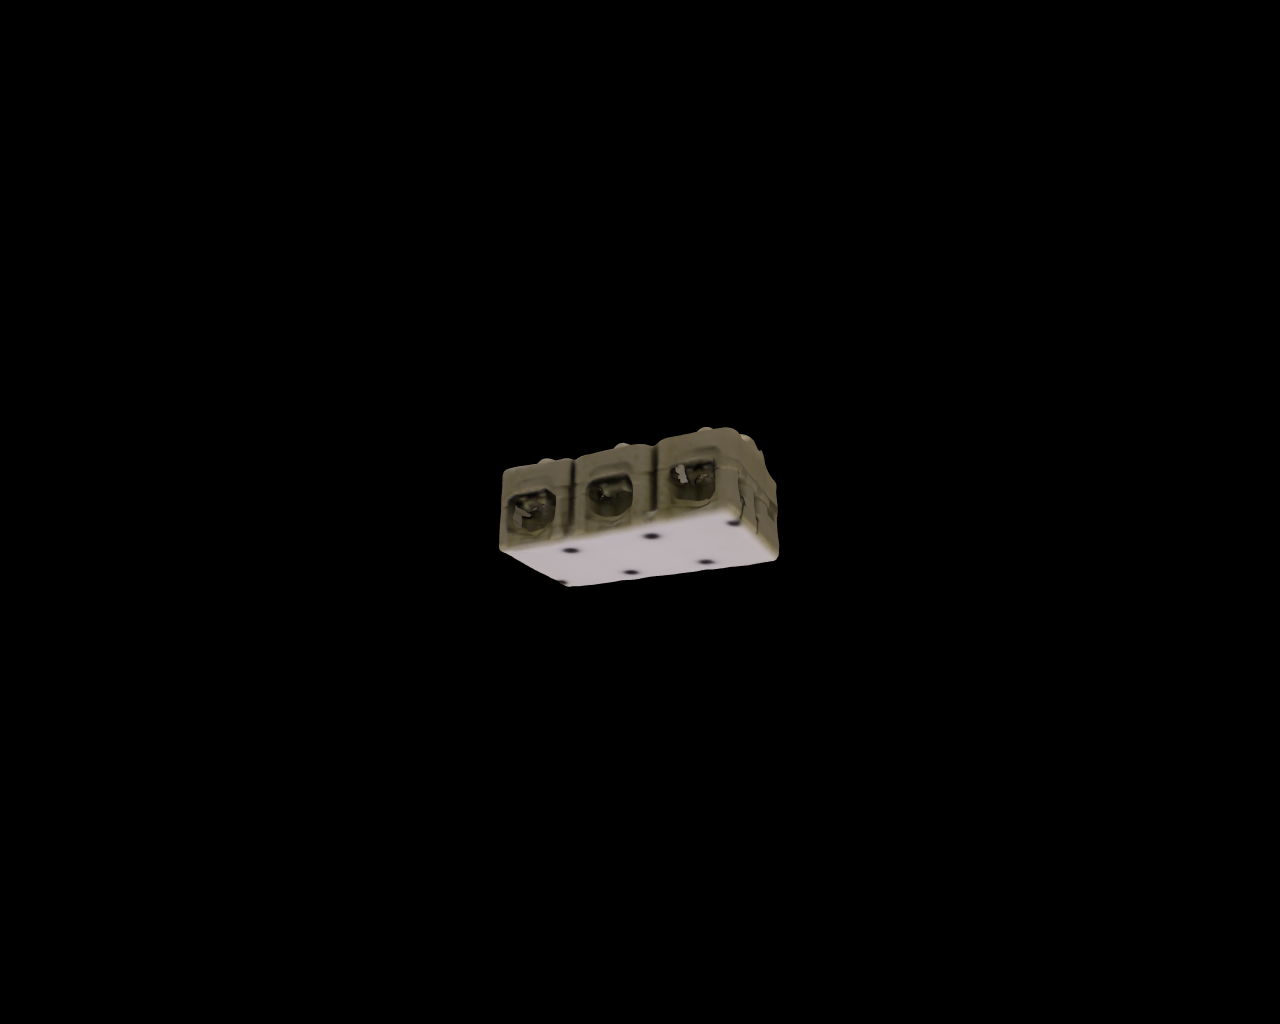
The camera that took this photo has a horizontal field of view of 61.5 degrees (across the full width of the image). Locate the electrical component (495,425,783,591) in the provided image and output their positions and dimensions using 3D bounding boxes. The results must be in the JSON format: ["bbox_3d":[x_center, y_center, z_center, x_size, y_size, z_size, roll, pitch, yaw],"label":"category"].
[{"bbox_3d":[0.001,-0.003,0.650,0.150,0.062,0.089,-9,-23,22],"label":"electrical component"}]
